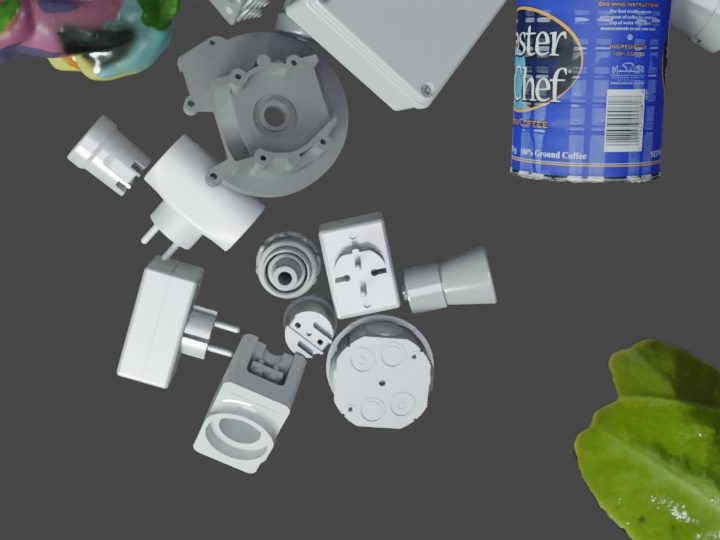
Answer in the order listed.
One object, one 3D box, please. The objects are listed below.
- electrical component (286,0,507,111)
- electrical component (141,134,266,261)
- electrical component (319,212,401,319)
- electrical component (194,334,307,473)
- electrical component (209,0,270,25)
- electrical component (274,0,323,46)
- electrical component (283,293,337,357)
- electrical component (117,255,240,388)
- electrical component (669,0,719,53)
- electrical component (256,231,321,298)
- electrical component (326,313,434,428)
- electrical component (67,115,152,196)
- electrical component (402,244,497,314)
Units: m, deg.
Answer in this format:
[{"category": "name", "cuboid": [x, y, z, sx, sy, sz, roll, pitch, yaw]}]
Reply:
[{"category": "electrical component", "cuboid": [0.027, -0.180, 0.713, 0.109, 0.056, 0.108, 39, 80, -19]}, {"category": "electrical component", "cuboid": [-0.122, -0.042, 0.766, 0.077, 0.044, 0.079, 42, 98, -9]}, {"category": "electrical component", "cuboid": [0.000, 0.000, 0.760, 0.047, 0.076, 0.065, -12, 102, 1]}, {"category": "electrical component", "cuboid": [-0.080, 0.100, 0.769, 0.050, 0.055, 0.089, 24, 133, -6]}, {"category": "electrical component", "cuboid": [-0.092, -0.213, 0.705, 0.048, 0.100, 0.099, -42, 100, -6]}, {"category": "electrical component", "cuboid": [-0.034, -0.182, 0.742, 0.040, 0.040, 0.046, 15, 95, -4]}, {"category": "electrical component", "cuboid": [-0.037, 0.041, 0.784, 0.040, 0.046, 0.040, 0, 102, -1]}, {"category": "electrical component", "cuboid": [-0.126, 0.042, 0.781, 0.076, 0.047, 0.083, 17, 101, -4]}, {"category": "electrical component", "cuboid": [0.236, -0.184, 0.739, 0.047, 0.055, 0.055, 26, 100, -2]}, {"category": "electrical component", "cuboid": [-0.052, 0.000, 0.766, 0.048, 0.062, 0.048, 0, 102, -1]}, {"category": "electrical component", "cuboid": [0.015, 0.075, 0.789, 0.080, 0.051, 0.080, 0, 102, -1]}, {"category": "electrical component", "cuboid": [-0.176, -0.080, 0.760, 0.046, 0.040, 0.040, 40, 98, -15]}, {"category": "electrical component", "cuboid": [0.063, 0.009, 0.782, 0.065, 0.044, 0.044, -13, 102, 6]}]
